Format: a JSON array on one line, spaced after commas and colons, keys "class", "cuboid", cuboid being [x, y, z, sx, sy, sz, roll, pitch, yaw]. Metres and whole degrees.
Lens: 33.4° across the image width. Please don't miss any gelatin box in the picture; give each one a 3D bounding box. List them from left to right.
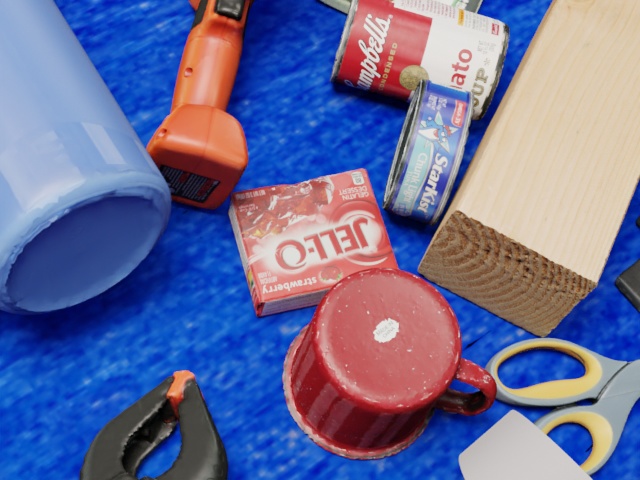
[{"class": "gelatin box", "cuboid": [-0.004, 0.001, 0.645, 0.089, 0.030, 0.073, -11, 68, -14]}]

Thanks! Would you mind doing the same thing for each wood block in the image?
[{"class": "wood block", "cuboid": [0.149, -0.057, 0.666, 0.091, 0.090, 0.206, 27, 63, 3]}]

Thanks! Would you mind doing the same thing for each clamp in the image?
[{"class": "clamp", "cuboid": [-0.104, 0.142, 0.543, 0.120, 0.039, 0.171, 2, 43, 7]}]

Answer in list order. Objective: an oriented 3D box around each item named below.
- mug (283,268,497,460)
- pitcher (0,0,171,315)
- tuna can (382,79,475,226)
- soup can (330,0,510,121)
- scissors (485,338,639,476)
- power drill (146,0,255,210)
[{"class": "mug", "cuboid": [0.041, 0.070, 0.591, 0.117, 0.081, 0.093, 20, 63, 0]}, {"class": "pitcher", "cuboid": [-0.193, -0.076, 0.576, 0.149, 0.144, 0.243, -45, 66, 18]}, {"class": "tuna can", "cuboid": [0.065, -0.054, 0.652, 0.033, 0.086, 0.086, 16, 63, -1]}, {"class": "soup can", "cuboid": [0.064, -0.122, 0.693, 0.102, 0.068, 0.068, 16, 63, -3]}, {"class": "scissors", "cuboid": [0.198, 0.098, 0.641, 0.201, 0.016, 0.096, 2, 67, -8]}, {"class": "power drill", "cuboid": [-0.054, -0.123, 0.620, 0.057, 0.185, 0.187, 16, 71, -11]}]
